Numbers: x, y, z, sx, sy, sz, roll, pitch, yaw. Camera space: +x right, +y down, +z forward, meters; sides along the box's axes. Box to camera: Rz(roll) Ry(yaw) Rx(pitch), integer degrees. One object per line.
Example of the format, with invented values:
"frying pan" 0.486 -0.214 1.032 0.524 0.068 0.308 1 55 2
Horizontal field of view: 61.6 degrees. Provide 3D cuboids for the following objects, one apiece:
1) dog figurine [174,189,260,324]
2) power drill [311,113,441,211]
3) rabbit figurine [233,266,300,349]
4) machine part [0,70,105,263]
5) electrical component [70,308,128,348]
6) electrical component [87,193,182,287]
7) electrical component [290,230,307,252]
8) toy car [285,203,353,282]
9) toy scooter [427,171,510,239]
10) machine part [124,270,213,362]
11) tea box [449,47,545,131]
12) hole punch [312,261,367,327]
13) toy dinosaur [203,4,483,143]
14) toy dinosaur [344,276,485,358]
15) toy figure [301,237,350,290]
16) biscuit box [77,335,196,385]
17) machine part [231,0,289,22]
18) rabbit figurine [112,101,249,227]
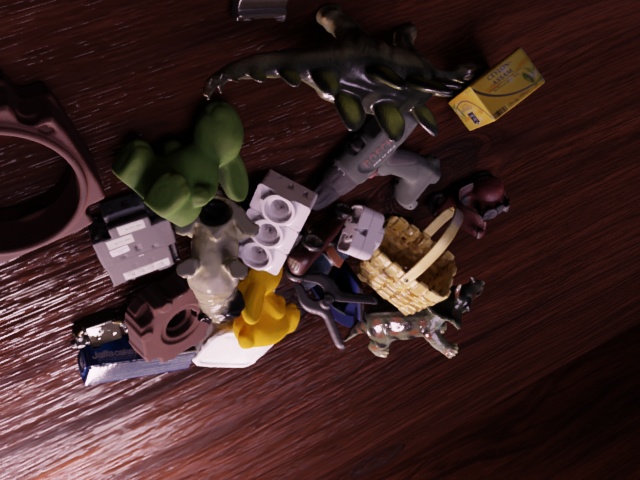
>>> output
"dog figurine" -0.166 0.032 0.868 0.121 0.172 0.190 12 153 -3
"power drill" 0.105 -0.121 0.947 0.207 0.086 0.232 22 116 -41
"rabbit figurine" -0.119 0.105 1.004 0.162 0.122 0.173 -18 124 -57
"machine part" -0.372 -0.073 0.616 0.201 0.087 0.201 -25 143 -11
"electrical component" -0.374 0.154 0.919 0.102 0.045 0.078 -13 139 -26
"electrical component" -0.275 -0.006 0.795 0.115 0.058 0.134 -21 143 -19
"electrical component" -0.046 0.007 1.019 0.063 0.021 0.094 -42 143 12
"toy car" -0.002 -0.003 0.963 0.202 0.053 0.089 -49 167 -52
"toy scooter" 0.329 -0.067 1.127 0.184 0.135 0.075 -23 142 -17
"machine part" -0.253 0.134 0.940 0.179 0.056 0.179 -37 148 -28
"tea box" 0.278 -0.237 0.867 0.098 0.068 0.169 -38 -176 5
"hole punch" 0.034 0.118 1.127 0.092 0.142 0.115 -23 130 -16
"toy dinosaur" 0.052 -0.212 0.684 0.471 0.199 0.105 -11 136 -31
"toy dinosaur" 0.191 0.189 1.274 0.405 0.131 0.192 -15 129 28
"toy figure" 0.009 0.040 1.073 0.154 0.058 0.064 -37 150 -2
"biscuit box" -0.340 0.215 1.006 0.202 0.059 0.062 0 134 -38
"machine part" -0.061 -0.315 0.610 0.084 0.039 0.138 -7 139 -24
"rabbit figurine" -0.158 -0.101 0.728 0.170 0.121 0.159 -50 148 -2
